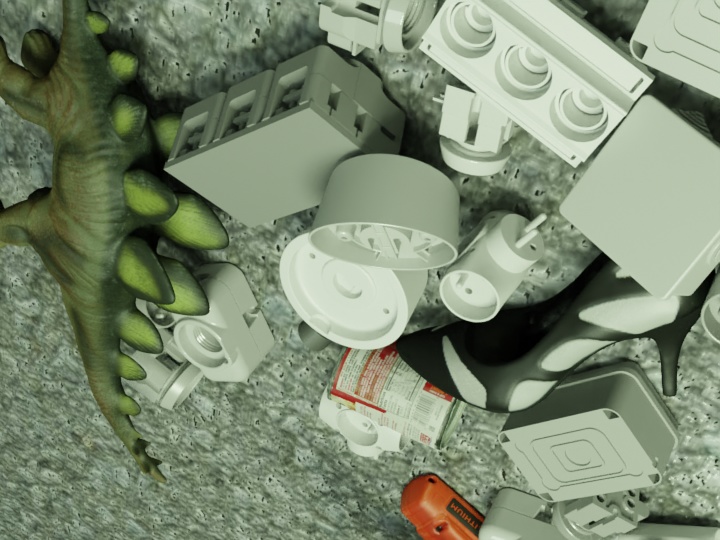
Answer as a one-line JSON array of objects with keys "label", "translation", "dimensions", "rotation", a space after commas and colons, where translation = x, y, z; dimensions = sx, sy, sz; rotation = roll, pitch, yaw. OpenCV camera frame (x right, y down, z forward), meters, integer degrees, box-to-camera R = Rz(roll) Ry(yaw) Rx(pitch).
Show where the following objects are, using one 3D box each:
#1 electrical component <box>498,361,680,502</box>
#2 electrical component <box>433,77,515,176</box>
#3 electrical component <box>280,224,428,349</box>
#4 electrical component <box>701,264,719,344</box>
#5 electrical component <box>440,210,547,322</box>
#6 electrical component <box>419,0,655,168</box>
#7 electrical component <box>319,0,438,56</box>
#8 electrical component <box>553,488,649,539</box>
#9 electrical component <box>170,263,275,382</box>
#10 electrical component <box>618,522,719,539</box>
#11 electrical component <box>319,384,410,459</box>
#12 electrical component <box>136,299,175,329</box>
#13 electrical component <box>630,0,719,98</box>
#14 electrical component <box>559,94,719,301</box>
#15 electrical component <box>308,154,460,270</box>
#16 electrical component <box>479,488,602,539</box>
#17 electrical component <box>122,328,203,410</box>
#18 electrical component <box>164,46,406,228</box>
[{"label": "electrical component", "translation": [0.173, 0.122, 0.813], "dimensions": [0.113, 0.057, 0.078], "rotation": [-22, 111, 42]}, {"label": "electrical component", "translation": [0.079, -0.096, 0.705], "dimensions": [0.066, 0.048, 0.055], "rotation": [21, 126, 18]}, {"label": "electrical component", "translation": [0.000, 0.000, 0.823], "dimensions": [0.108, 0.060, 0.108], "rotation": [18, 132, 20]}, {"label": "electrical component", "translation": [0.243, -0.004, 0.650], "dimensions": [0.044, 0.077, 0.079], "rotation": [24, 134, 14]}, {"label": "electrical component", "translation": [0.099, -0.013, 0.736], "dimensions": [0.044, 0.077, 0.079], "rotation": [42, 135, -5]}, {"label": "electrical component", "translation": [0.108, -0.130, 0.644], "dimensions": [0.121, 0.063, 0.078], "rotation": [38, 136, 1]}, {"label": "electrical component", "translation": [0.013, -0.171, 0.678], "dimensions": [0.057, 0.058, 0.078], "rotation": [25, 134, 18]}, {"label": "electrical component", "translation": [0.188, 0.191, 0.865], "dimensions": [0.066, 0.048, 0.055], "rotation": [30, 137, -14]}, {"label": "electrical component", "translation": [-0.124, 0.049, 0.945], "dimensions": [0.054, 0.059, 0.095], "rotation": [-2, 123, 34]}, {"label": "electrical component", "translation": [0.239, 0.228, 0.842], "dimensions": [0.077, 0.079, 0.043], "rotation": [-6, 97, 36]}, {"label": "electrical component", "translation": [0.007, 0.136, 0.942], "dimensions": [0.077, 0.044, 0.079], "rotation": [20, 133, 19]}, {"label": "electrical component", "translation": [-0.211, 0.036, 1.002], "dimensions": [0.081, 0.043, 0.043], "rotation": [-8, 120, 37]}, {"label": "electrical component", "translation": [0.202, -0.155, 0.567], "dimensions": [0.078, 0.057, 0.113], "rotation": [28, 135, 11]}, {"label": "electrical component", "translation": [0.183, -0.042, 0.639], "dimensions": [0.099, 0.048, 0.099], "rotation": [47, 114, 28]}, {"label": "electrical component", "translation": [0.018, -0.031, 0.718], "dimensions": [0.099, 0.064, 0.099], "rotation": [9, 151, 5]}, {"label": "electrical component", "translation": [0.152, 0.236, 0.918], "dimensions": [0.095, 0.059, 0.053], "rotation": [16, 132, 22]}, {"label": "electrical component", "translation": [-0.185, 0.096, 1.025], "dimensions": [0.057, 0.058, 0.078], "rotation": [38, 136, 4]}, {"label": "electrical component", "translation": [-0.053, -0.094, 0.767], "dimensions": [0.150, 0.061, 0.089], "rotation": [-15, 142, 40]}]
